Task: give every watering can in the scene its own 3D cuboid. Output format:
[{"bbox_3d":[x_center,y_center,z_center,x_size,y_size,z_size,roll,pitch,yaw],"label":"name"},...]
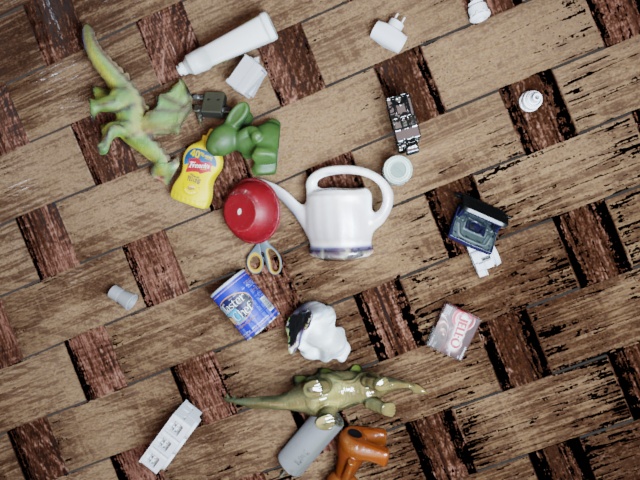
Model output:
[{"bbox_3d":[0.004,-0.061,1.218,0.347,0.104,0.224,-1,93,19],"label":"watering can"}]

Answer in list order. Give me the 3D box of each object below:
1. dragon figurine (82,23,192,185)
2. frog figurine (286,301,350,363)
[{"bbox_3d":[-0.434,-0.333,1.258,0.243,0.122,0.408,-8,96,-6],"label":"dragon figurine"},{"bbox_3d":[0.003,0.223,1.238,0.158,0.123,0.138,22,86,-32],"label":"frog figurine"}]
